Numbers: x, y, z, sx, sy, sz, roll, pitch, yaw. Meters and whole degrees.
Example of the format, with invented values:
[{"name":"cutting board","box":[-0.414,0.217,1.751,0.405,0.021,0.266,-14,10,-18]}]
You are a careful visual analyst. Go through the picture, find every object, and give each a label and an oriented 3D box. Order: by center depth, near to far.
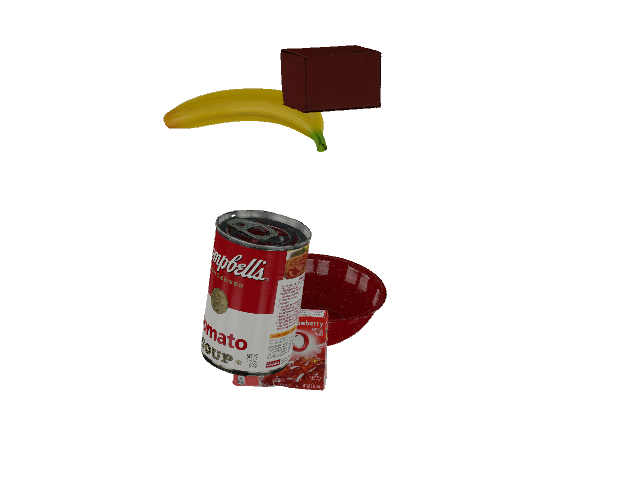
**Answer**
[{"name":"soup can","box":[-0.047,0.037,0.764,0.068,0.102,0.068,8,21,-3]},{"name":"foam brick","box":[0.010,-0.145,0.957,0.078,0.051,0.053,-7,19,-23]},{"name":"gelatin box","box":[-0.038,0.102,1.014,0.089,0.073,0.030,3,13,4]},{"name":"banana","box":[-0.077,-0.143,1.197,0.198,0.037,0.069,9,44,19]},{"name":"bowl","box":[-0.007,0.074,1.214,0.162,0.055,0.162,4,26,-2]}]
